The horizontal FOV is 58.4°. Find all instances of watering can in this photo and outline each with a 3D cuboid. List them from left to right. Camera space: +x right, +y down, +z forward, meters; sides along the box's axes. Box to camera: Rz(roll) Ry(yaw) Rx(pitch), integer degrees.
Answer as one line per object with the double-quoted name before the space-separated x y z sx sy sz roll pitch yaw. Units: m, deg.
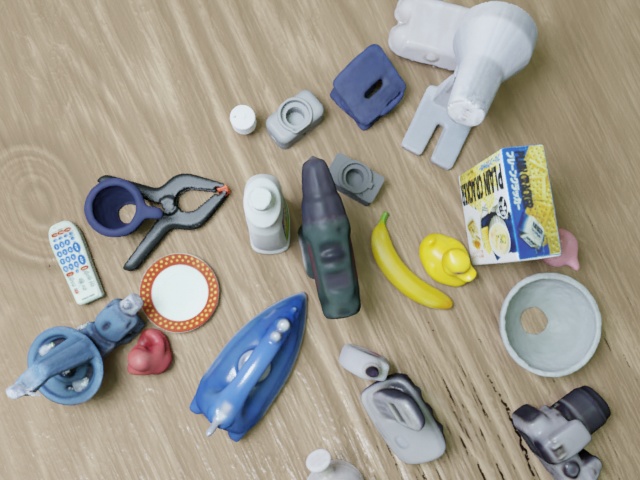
"watering can" 0.024 0.401 0.851 0.101 0.194 0.173 -43 89 -4

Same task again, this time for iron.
"iron" -0.097 0.189 0.886 0.118 0.141 0.258 34 85 0

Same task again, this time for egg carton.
"egg carton" 0.194 -0.350 0.973 0.150 0.069 0.107 12 86 -2

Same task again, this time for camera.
"camera" 0.410 0.313 0.923 0.137 0.100 0.143 -35 88 -4

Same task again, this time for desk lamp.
"desk lamp" 0.232 -0.235 0.895 0.118 0.213 0.203 25 85 0

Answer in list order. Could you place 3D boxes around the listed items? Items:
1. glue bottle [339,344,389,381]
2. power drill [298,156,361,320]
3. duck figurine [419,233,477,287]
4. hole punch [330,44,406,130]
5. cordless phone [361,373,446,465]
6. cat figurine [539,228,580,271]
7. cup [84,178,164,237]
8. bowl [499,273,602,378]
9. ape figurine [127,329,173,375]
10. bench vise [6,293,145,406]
"glue bottle" 0.073 0.193 0.878 0.078 0.173 0.037 16 85 -1
"power drill" 0.008 0.003 0.870 0.075 0.208 0.230 -13 87 -3
"duck figurine" 0.214 0.032 0.940 0.104 0.086 0.077 45 85 1
"hole punch" 0.084 -0.253 0.950 0.109 0.091 0.101 -44 89 -5
"cordless phone" 0.137 0.283 0.869 0.094 0.185 0.147 -35 88 -4
"cat figurine" 0.376 -0.009 0.934 0.067 0.117 0.128 -9 86 -3
"cup" -0.302 -0.046 0.915 0.118 0.095 0.092 6 86 -2
"bowl" 0.367 0.138 0.946 0.167 0.074 0.167 0 86 -3
"ape figurine" -0.275 0.183 0.903 0.078 0.092 0.076 -41 89 -5
"bench vise" -0.360 0.154 0.836 0.121 0.219 0.207 28 85 0
